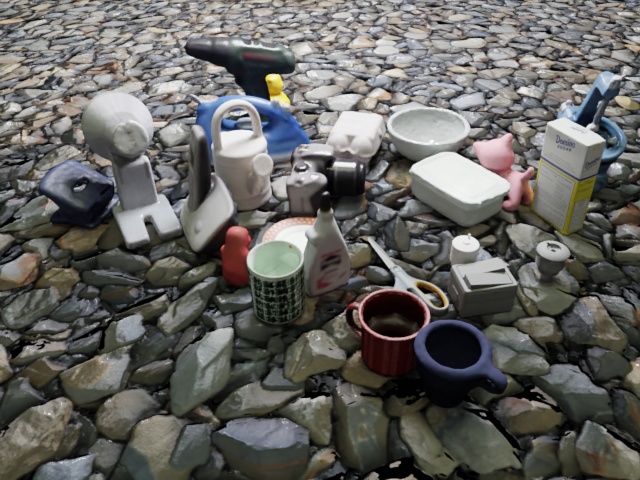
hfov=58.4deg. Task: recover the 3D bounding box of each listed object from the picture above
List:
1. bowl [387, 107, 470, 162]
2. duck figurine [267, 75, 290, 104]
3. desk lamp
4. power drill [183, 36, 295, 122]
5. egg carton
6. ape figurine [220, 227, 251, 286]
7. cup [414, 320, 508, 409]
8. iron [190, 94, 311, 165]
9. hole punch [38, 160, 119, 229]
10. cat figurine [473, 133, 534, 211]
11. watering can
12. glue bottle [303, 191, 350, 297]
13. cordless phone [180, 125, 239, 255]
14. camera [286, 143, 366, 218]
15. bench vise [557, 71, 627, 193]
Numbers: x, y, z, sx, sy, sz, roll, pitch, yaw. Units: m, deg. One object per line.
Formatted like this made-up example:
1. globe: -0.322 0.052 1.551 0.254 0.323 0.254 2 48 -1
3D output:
1. bowl: 0.219 -0.205 1.174 0.167 0.075 0.167 -1 38 1
2. duck figurine: -0.112 -0.350 1.356 0.077 0.086 0.104 5 39 8
3. desk lamp: -0.322 -0.131 0.983 0.118 0.214 0.202 -19 42 -21
4. power drill: -0.166 -0.341 1.248 0.230 0.209 0.075 -8 39 -8
5. egg carton: 0.076 -0.212 1.191 0.107 0.069 0.150 9 40 13
6. ape figurine: -0.123 0.019 0.887 0.077 0.092 0.076 24 45 28
7. cup: 0.168 0.165 0.693 0.117 0.095 0.092 30 48 33
8. iron: -0.140 -0.235 1.167 0.258 0.141 0.118 -3 38 -2
9. hole punch: -0.429 -0.086 1.028 0.101 0.091 0.109 7 39 11
10. cat figurine: 0.337 -0.133 1.045 0.067 0.118 0.127 -23 43 -24
11. watering can: -0.138 -0.155 1.025 0.172 0.194 0.101 23 44 27
12. glue bottle: 0.008 0.003 0.838 0.078 0.173 0.037 -23 43 -25
13. cordless phone: -0.189 -0.082 0.942 0.094 0.185 0.147 -17 41 -19
14. camera: 0.014 -0.116 1.046 0.136 0.101 0.143 3 39 6
15. bench vise: 0.491 -0.225 1.075 0.121 0.220 0.207 -12 40 -13
